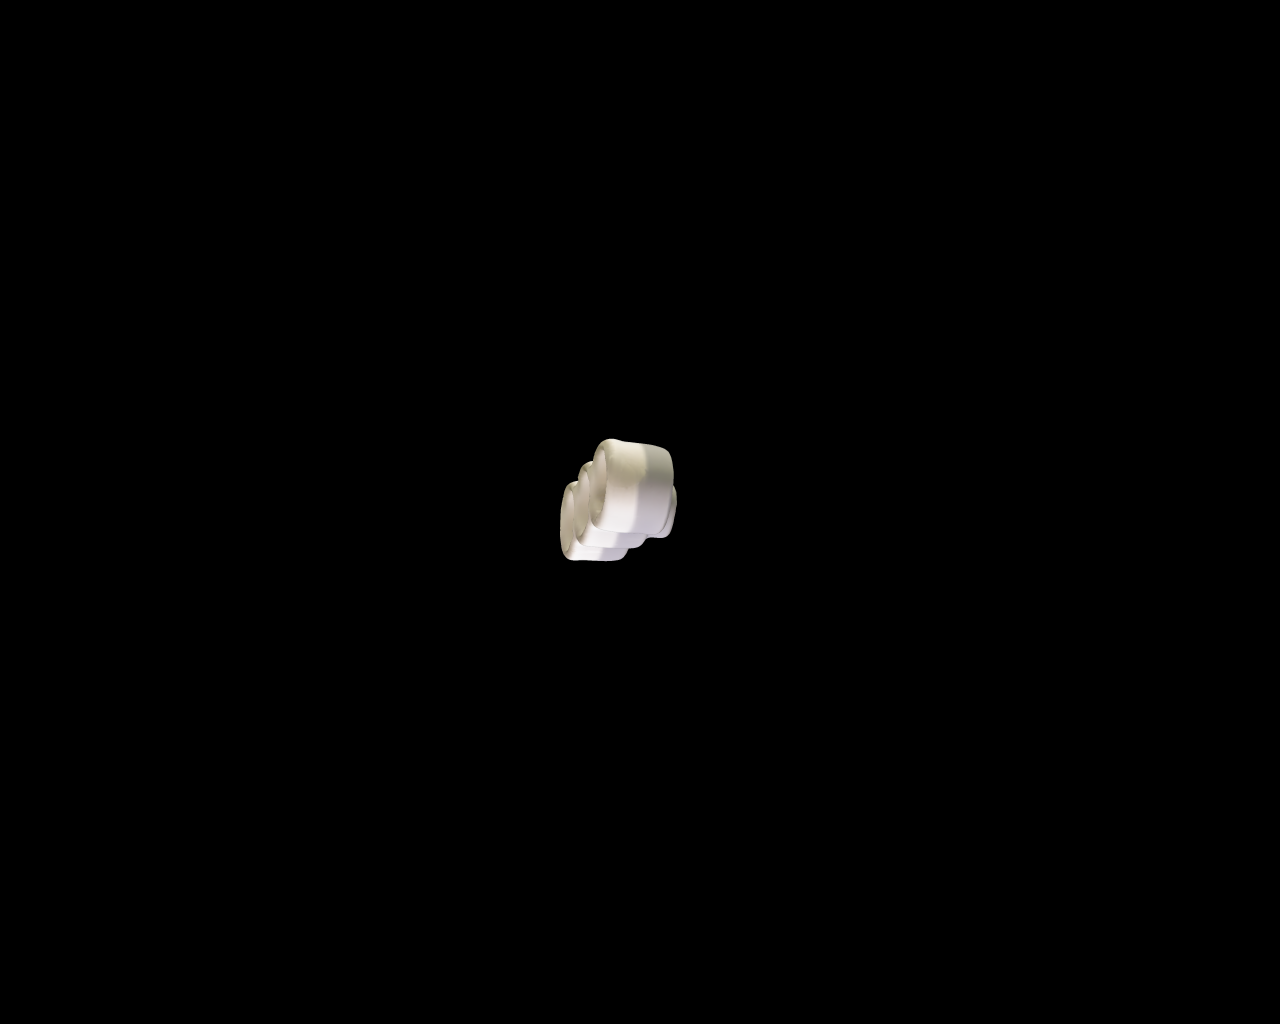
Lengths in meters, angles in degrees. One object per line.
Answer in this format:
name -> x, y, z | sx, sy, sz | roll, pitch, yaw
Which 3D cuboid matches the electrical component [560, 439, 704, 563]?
electrical component -> 0.001, -0.003, 0.650 | 0.074, 0.052, 0.138 | 4, -14, -15
